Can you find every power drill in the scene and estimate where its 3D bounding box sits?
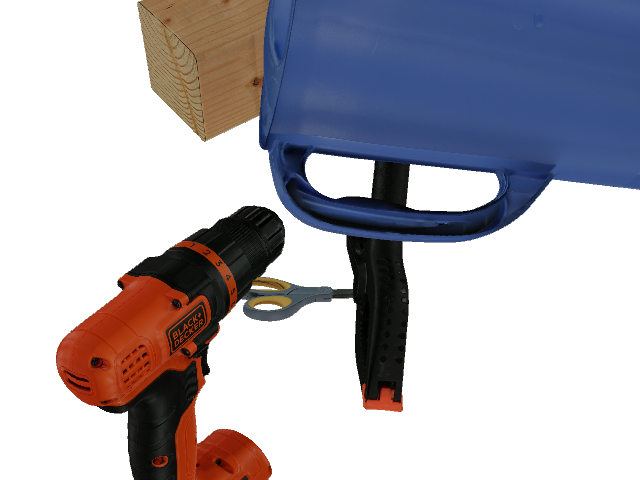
[{"bbox_3d":[-0.076,0.088,0.665,0.057,0.188,0.184,15,37,32],"label":"power drill"}]

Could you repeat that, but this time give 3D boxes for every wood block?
[{"bbox_3d":[-0.035,-0.178,0.884,0.205,0.091,0.090,-29,53,-23],"label":"wood block"}]

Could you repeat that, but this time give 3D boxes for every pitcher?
[{"bbox_3d":[0.088,-0.087,0.591,0.242,0.149,0.145,9,35,-8],"label":"pitcher"}]

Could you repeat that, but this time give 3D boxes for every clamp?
[{"bbox_3d":[0.045,0.024,0.789,0.036,0.210,0.165,5,-42,-6],"label":"clamp"}]

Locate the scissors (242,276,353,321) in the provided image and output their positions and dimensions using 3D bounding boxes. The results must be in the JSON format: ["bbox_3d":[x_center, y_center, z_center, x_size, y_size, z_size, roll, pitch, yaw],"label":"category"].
[{"bbox_3d":[-0.004,0.068,1.191,0.201,0.016,0.096,6,24,-3],"label":"scissors"}]
